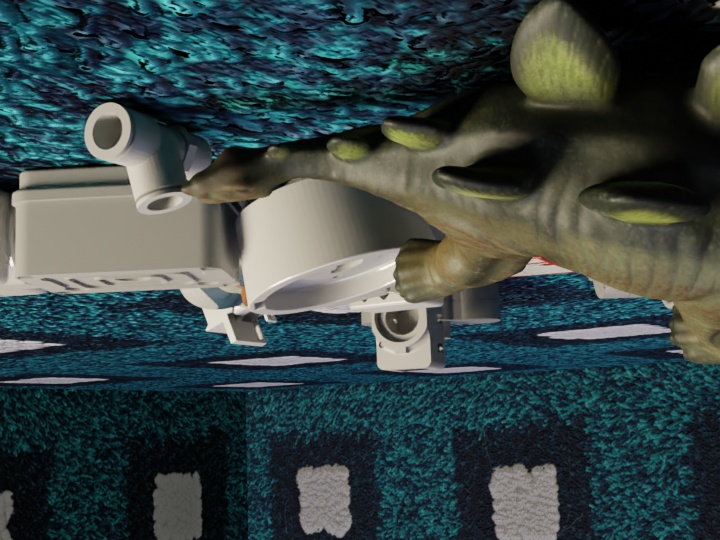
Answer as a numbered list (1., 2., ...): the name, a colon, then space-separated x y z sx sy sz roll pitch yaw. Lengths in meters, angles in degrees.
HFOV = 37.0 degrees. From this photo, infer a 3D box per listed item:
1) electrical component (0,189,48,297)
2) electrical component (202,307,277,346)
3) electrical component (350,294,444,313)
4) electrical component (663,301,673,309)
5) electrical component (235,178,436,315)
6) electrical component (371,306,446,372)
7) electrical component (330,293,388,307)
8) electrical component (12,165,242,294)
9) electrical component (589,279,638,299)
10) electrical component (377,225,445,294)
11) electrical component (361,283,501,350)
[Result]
1. electrical component: -0.216 -0.016 0.621 0.059 0.053 0.095 -3 171 9
2. electrical component: -0.086 0.013 0.797 0.064 0.081 0.042 -30 162 20
3. electrical component: 0.038 0.009 0.866 0.066 0.047 0.077 -7 170 31
4. electrical component: 0.252 -0.007 0.763 0.059 0.053 0.095 -11 173 -2
5. electrical component: -0.016 -0.021 0.587 0.108 0.060 0.108 -16 168 -3
6. electrical component: 0.043 0.044 0.957 0.050 0.089 0.056 -5 171 20
7. electrical component: 0.000 0.000 0.799 0.076 0.047 0.083 3 170 -30
8. electrical component: -0.126 -0.022 0.593 0.113 0.057 0.078 -3 171 3
9. electrical component: 0.179 -0.011 0.754 0.074 0.052 0.138 -2 171 -1
10. electrical component: 0.007 -0.020 0.695 0.099 0.064 0.099 11 169 2
11. electrical component: 0.070 0.050 1.060 0.138 0.073 0.052 -1 171 -6
